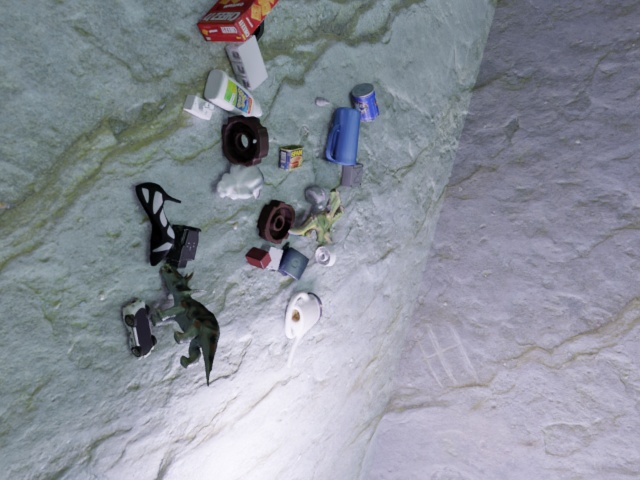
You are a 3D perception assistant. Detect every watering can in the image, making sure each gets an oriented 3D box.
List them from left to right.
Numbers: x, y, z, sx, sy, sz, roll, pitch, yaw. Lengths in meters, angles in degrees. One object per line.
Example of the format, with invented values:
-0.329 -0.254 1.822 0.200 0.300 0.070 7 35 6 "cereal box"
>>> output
-0.085 0.375 2.291 0.227 0.104 0.343 -23 122 -53 "watering can"

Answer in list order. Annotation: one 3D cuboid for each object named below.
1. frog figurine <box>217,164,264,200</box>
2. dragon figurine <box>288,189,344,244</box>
-0.274 -0.202 1.743 0.160 0.121 0.139 -3 73 -48 "frog figurine"
0.007 -0.109 2.170 0.242 0.123 0.408 -67 159 3 "dragon figurine"
